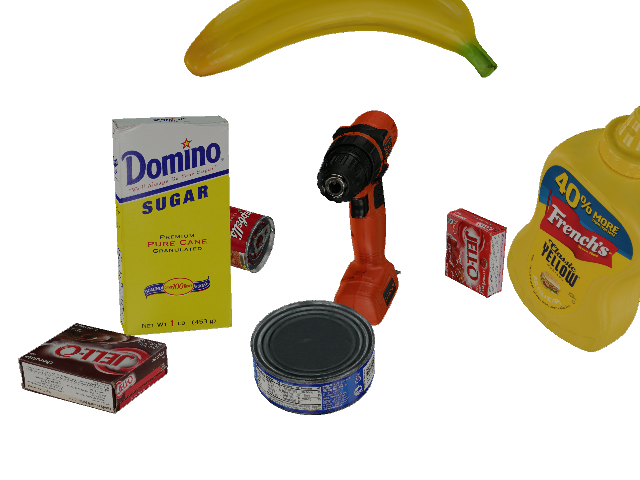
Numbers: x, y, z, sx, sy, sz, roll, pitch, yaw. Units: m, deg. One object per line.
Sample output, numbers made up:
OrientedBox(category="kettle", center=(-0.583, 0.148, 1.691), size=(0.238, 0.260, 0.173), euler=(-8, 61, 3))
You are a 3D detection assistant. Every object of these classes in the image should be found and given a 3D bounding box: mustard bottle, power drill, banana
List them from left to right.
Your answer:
OrientedBox(category="banana", center=(0.013, -0.136, 0.660), size=(0.197, 0.069, 0.037), euler=(-3, -28, -11))
OrientedBox(category="power drill", center=(0.038, -0.017, 1.019), size=(0.057, 0.188, 0.184), euler=(6, 24, 15))
OrientedBox(category="mustard bottle", center=(0.180, -0.014, 0.683), size=(0.058, 0.096, 0.192), euler=(-25, -30, -23))

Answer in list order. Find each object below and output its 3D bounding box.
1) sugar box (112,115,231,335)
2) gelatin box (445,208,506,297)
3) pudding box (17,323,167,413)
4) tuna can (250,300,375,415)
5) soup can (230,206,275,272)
OrientedBox(category="sugar box", center=(-0.122, -0.013, 0.887), size=(0.093, 0.176, 0.048), euler=(-4, 15, -16))
OrientedBox(category="gelatin box", center=(0.186, 0.014, 1.288), size=(0.030, 0.089, 0.073), euler=(-21, 33, -33))
OrientedBox(category="pudding box", center=(-0.218, 0.122, 1.029), size=(0.114, 0.039, 0.089), euler=(8, 21, 24))
OrientedBox(category="tuna can", center=(-0.005, 0.081, 0.740), size=(0.086, 0.034, 0.086), euler=(-2, 35, 1))
OrientedBox(category="soup can", center=(-0.113, -0.008, 1.244), size=(0.102, 0.068, 0.068), euler=(16, 6, 21))
